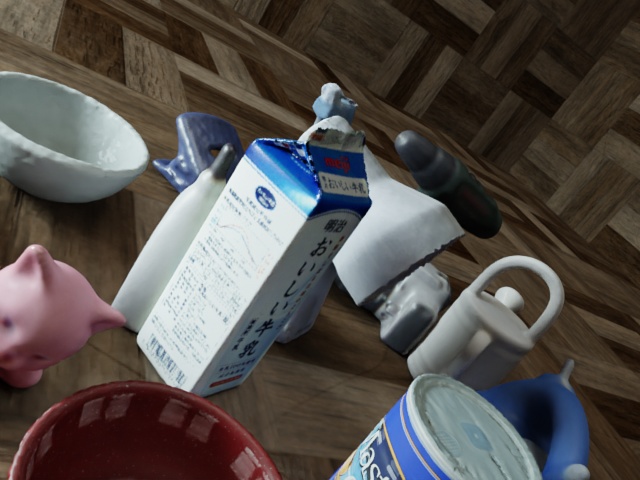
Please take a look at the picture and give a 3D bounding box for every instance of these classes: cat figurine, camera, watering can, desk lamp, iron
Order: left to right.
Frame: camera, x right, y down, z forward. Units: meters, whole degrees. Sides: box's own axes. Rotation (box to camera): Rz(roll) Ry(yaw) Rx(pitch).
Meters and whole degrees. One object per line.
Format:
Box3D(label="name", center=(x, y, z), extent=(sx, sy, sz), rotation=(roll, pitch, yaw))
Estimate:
Box3D(label="cat figurine", center=(-0.188, 0.038, 0.340), extent=(0.128, 0.117, 0.067), rotation=(36, 22, 3))
Box3D(label="desk lamp", center=(0.005, 0.002, 0.564), extent=(0.203, 0.213, 0.118), rotation=(42, 23, 17))
Box3D(label="camera", center=(0.095, 0.053, 0.742), extent=(0.137, 0.100, 0.143), rotation=(35, 22, 1))
Box3D(label="watering can", center=(0.198, 0.099, 0.671), extent=(0.101, 0.194, 0.173), rotation=(33, 22, -5))
Box3D(label="iron", center=(0.191, 0.206, 0.512), extent=(0.118, 0.141, 0.259), rotation=(36, 22, 4))

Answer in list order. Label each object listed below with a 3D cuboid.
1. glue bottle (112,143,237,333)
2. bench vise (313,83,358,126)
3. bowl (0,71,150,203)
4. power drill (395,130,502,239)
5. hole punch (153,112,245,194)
Box3D(label="glue bottle", center=(-0.111, -0.007, 0.468), extent=(0.037, 0.173, 0.078), rotation=(32, 22, -7))
Box3D(label="bench vise", center=(-0.015, -0.097, 0.731), extent=(0.121, 0.219, 0.208), rotation=(38, 22, 9))
Box3D(label="bowl", center=(-0.258, -0.087, 0.555), extent=(0.168, 0.074, 0.167), rotation=(30, 22, -13))
Box3D(label="power drill", center=(0.153, -0.031, 0.852), extent=(0.230, 0.208, 0.075), rotation=(23, 25, -28))
Box3D(label="hole punch", center=(-0.137, -0.099, 0.733), extent=(0.101, 0.091, 0.109), rotation=(45, 24, 23))
